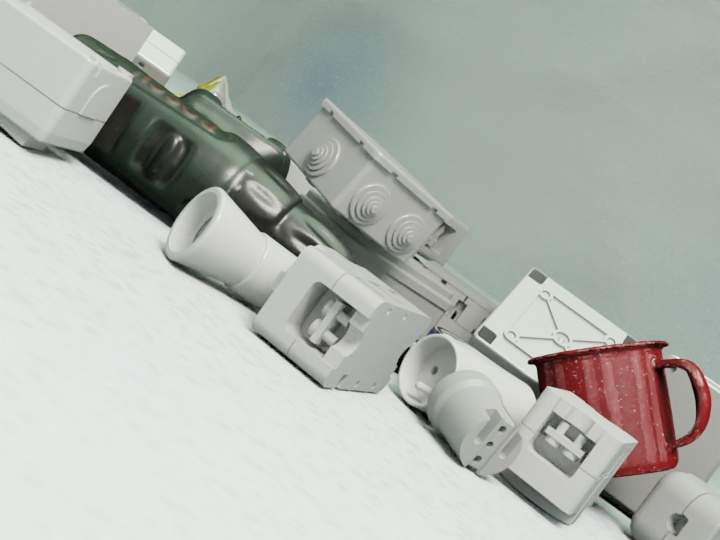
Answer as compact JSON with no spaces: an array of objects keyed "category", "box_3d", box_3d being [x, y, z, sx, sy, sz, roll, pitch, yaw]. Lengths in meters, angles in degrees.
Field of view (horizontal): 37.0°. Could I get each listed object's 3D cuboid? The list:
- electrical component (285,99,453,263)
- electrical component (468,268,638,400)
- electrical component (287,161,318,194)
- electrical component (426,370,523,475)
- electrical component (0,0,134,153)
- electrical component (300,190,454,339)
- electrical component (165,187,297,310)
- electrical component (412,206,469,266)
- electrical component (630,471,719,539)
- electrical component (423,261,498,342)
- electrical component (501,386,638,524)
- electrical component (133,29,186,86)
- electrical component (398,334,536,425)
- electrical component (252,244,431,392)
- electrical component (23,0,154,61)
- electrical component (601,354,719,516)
[{"category":"electrical component","box_3d":[0.004,-0.059,0.734,0.100,0.048,0.099,37,9,-42]},{"category":"electrical component","box_3d":[0.142,0.069,0.820,0.109,0.056,0.109,37,45,12]},{"category":"electrical component","box_3d":[-0.058,-0.056,0.915,0.099,0.064,0.099,35,5,-3]},{"category":"electrical component","box_3d":[0.061,0.080,0.563,0.040,0.040,0.046,33,11,-26]},{"category":"electrical component","box_3d":[-0.186,-0.111,0.588,0.096,0.061,0.062,36,5,6]},{"category":"electrical component","box_3d":[0.000,0.000,0.817,0.109,0.056,0.109,32,6,-30]},{"category":"electrical component","box_3d":[-0.062,-0.007,0.559,0.065,0.044,0.044,38,3,-31]},{"category":"electrical component","box_3d":[0.007,-0.050,1.066,0.186,0.105,0.060,39,6,39]},{"category":"electrical component","box_3d":[0.220,0.170,0.689,0.095,0.053,0.059,31,6,-39]},{"category":"electrical component","box_3d":[0.120,0.070,0.936,0.186,0.060,0.105,36,5,6]},{"category":"electrical component","box_3d":[0.115,0.104,0.602,0.050,0.055,0.089,37,5,21]},{"category":"electrical component","box_3d":[-0.189,-0.142,0.858,0.047,0.083,0.075,34,43,-14]},{"category":"electrical component","box_3d":[0.054,0.064,0.636,0.077,0.044,0.079,31,6,-39]},{"category":"electrical component","box_3d":[-0.010,0.024,0.545,0.056,0.050,0.089,37,5,20]},{"category":"electrical component","box_3d":[-0.225,-0.168,0.704,0.062,0.089,0.150,39,6,35]},{"category":"electrical component","box_3d":[0.221,0.125,0.786,0.078,0.113,0.057,36,2,11]}]
